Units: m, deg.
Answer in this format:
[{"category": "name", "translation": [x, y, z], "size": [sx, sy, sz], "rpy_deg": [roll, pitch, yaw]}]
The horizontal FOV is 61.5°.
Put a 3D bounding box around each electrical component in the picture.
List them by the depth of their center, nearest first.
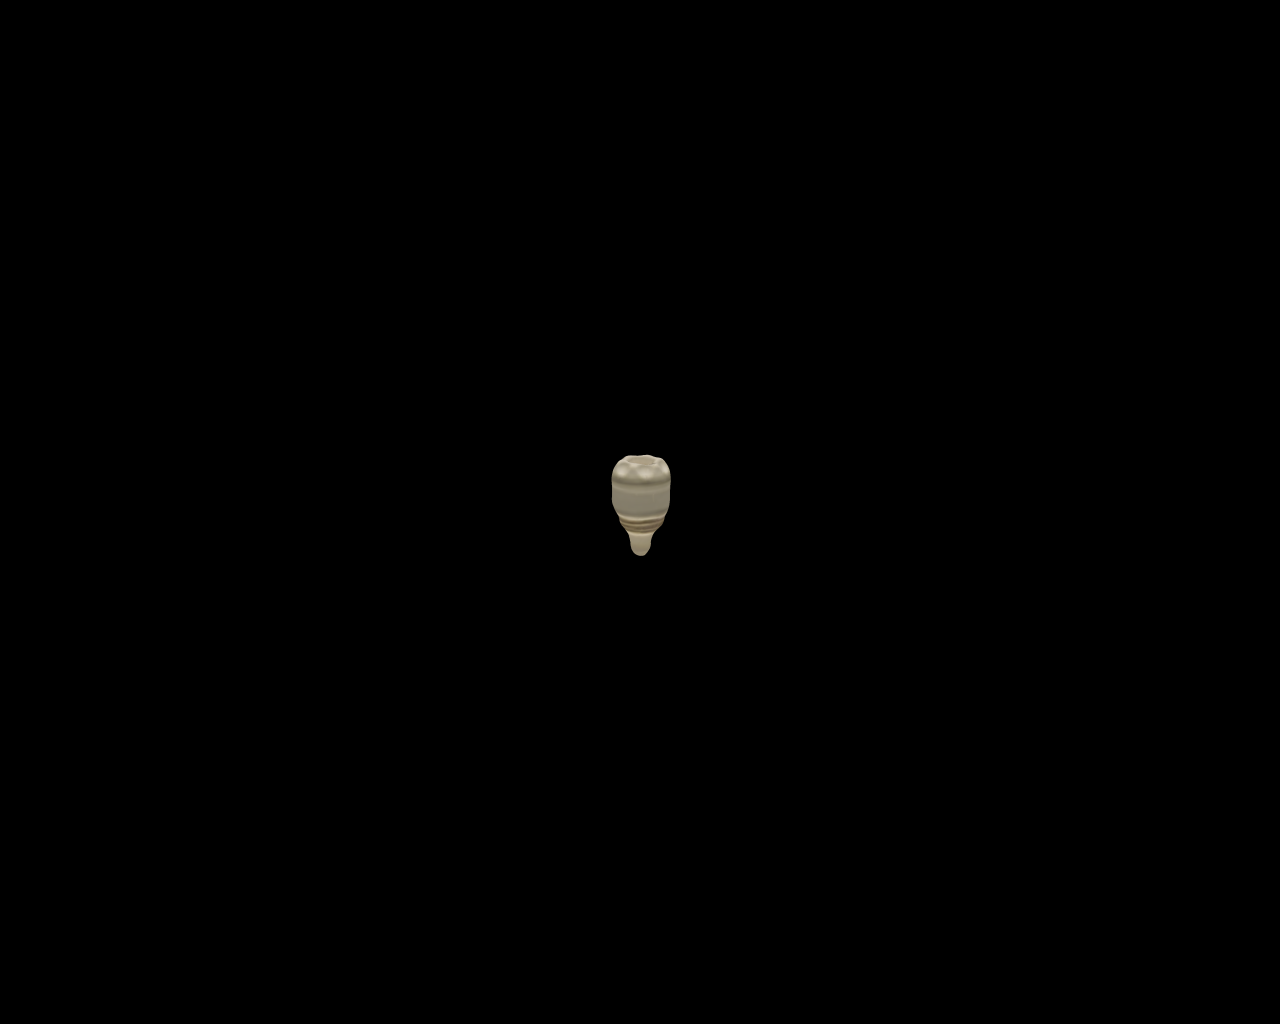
[{"category": "electrical component", "translation": [0.001, -0.003, 0.650], "size": [0.035, 0.061, 0.035], "rpy_deg": [0, 16, 0]}]
